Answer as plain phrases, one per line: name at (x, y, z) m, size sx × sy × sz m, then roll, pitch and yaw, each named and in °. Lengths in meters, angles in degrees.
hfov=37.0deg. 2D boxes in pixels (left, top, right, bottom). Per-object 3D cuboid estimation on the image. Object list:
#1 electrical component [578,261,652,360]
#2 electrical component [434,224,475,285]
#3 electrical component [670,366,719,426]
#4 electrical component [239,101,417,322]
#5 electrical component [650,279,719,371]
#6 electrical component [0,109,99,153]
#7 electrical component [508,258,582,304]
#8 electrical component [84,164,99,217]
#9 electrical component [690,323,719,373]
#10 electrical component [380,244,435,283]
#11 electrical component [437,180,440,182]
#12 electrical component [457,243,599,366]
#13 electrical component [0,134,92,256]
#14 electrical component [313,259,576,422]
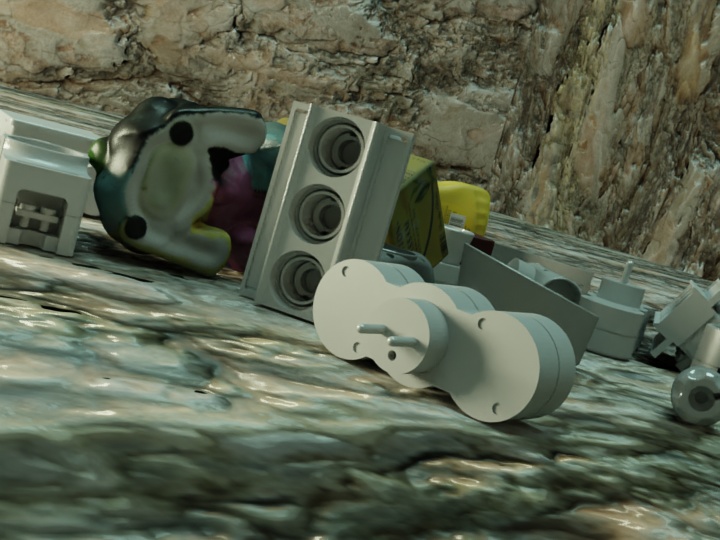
electrical component at (0.215, 0.028, 0.899) m, size 0.052 × 0.073 × 0.138 m, roll 18°, pitch 7°, yaw 18°
electrical component at (0.078, -0.013, 0.999) m, size 0.045 × 0.055 × 0.045 m, roll 15°, pitch 7°, yaw -2°
electrical component at (0.209, 0.076, 0.662) m, size 0.035 × 0.035 × 0.061 m, roll 17°, pitch 4°, yaw 15°
electrical component at (-0.016, -0.032, 0.654) m, size 0.079 × 0.121 × 0.063 m, roll 18°, pitch 5°, yaw 18°
electrical component at (0.287, 0.049, 0.908) m, size 0.063 × 0.078 × 0.121 m, roll 47°, pitch 13°, yaw 9°
electrical component at (-0.281, -0.107, 0.967) m, size 0.100 × 0.048 × 0.100 m, roll 12°, pitch 8°, yaw -28°
electrical component at (0.150, 0.014, 0.962) m, size 0.079 × 0.043 × 0.077 m, roll 25°, pitch 5°, yaw -13°
electrical component at (-0.200, -0.062, 0.811) m, size 0.077 × 0.043 × 0.079 m, roll 13°, pitch 8°, yaw -19°
electrical component at (0.282, 0.070, 0.819) m, size 0.055 × 0.047 × 0.055 m, roll 15°, pitch 7°, yaw -2°
electrical component at (0.000, 0.000, 0.756) m, size 0.079 × 0.044 × 0.077 m, roll 20°, pitch 8°, yaw 34°
electrical component at (0.053, -0.064, 1.198) m, size 0.064 × 0.099 × 0.099 m, roll 29°, pitch 13°, yaw 35°
electrical component at (0.109, 0.025, 0.719) m, size 0.099 × 0.064 × 0.099 m, roll 15°, pitch 7°, yaw -2°
electrical component at (-0.196, -0.048, 0.651) m, size 0.050 × 0.055 × 0.089 m, roll 13°, pitch 7°, yaw -24°
electrical component at (0.029, 0.032, 0.526) m, size 0.138 × 0.052 × 0.074 m, roll 21°, pitch 9°, yaw 37°
